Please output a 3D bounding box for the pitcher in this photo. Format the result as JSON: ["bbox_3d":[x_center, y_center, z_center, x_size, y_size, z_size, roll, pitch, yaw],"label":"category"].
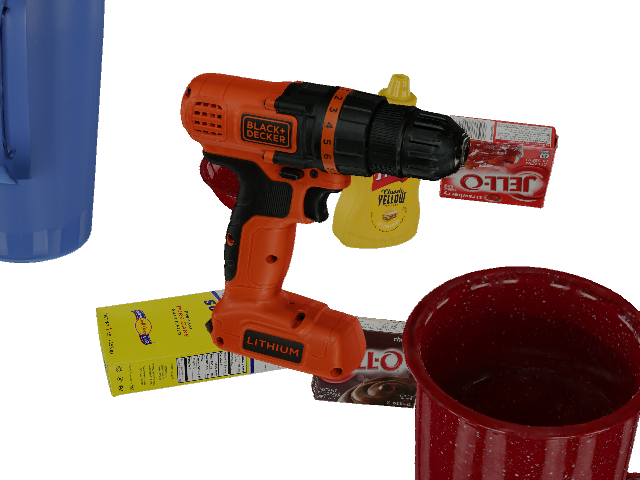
[{"bbox_3d":[-0.236,-0.105,0.833,0.145,0.243,0.148,25,31,36],"label":"pitcher"}]

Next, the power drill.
[{"bbox_3d":[-0.002,-0.008,0.681,0.185,0.188,0.057,13,25,21],"label":"power drill"}]

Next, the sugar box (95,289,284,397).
[{"bbox_3d":[-0.119,0.091,1.015,0.176,0.048,0.093,-10,36,-13],"label":"sugar box"}]

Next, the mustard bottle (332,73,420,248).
[{"bbox_3d":[0.071,-0.086,1.143,0.096,0.192,0.058,-6,32,-23],"label":"mustard bottle"}]

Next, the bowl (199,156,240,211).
[{"bbox_3d":[-0.064,-0.071,1.295,0.162,0.055,0.162,-2,35,1],"label":"bowl"}]

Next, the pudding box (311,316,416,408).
[{"bbox_3d":[0.052,0.129,1.148,0.113,0.090,0.039,5,24,-8],"label":"pudding box"}]

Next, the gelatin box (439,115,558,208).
[{"bbox_3d":[0.146,-0.064,0.883,0.089,0.030,0.073,7,-39,7],"label":"gelatin box"}]

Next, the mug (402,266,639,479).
[{"bbox_3d":[0.089,0.071,0.405,0.117,0.081,0.093,5,36,11],"label":"mug"}]
